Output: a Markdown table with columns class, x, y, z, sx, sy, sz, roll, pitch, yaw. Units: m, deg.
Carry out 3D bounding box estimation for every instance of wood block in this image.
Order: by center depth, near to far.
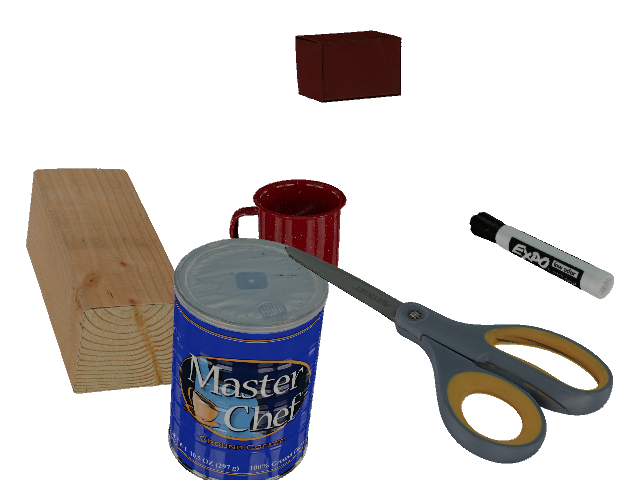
| class | x | y | z | sx | sy | sz | roll | pitch | yaw |
| --- | --- | --- | --- | --- | --- | --- | --- | --- | --- |
| wood block | -0.193 | 0.028 | 0.942 | 0.090 | 0.091 | 0.206 | -2 | 36 | -27 |

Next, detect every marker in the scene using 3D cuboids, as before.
| class | x | y | z | sx | sy | sz | roll | pitch | yaw |
| --- | --- | --- | --- | --- | --- | --- | --- | --- | --- |
| marker | 0.154 | 0.008 | 0.761 | 0.020 | 0.020 | 0.121 | 0 | 23 | -44 |

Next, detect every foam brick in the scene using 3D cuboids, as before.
| class | x | y | z | sx | sy | sz | roll | pitch | yaw |
| --- | --- | --- | --- | --- | --- | --- | --- | --- | --- |
| foam brick | 0.024 | -0.149 | 0.914 | 0.078 | 0.051 | 0.053 | -8 | 20 | -24 |

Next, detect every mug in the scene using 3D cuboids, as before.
| class | x | y | z | sx | sy | sz | roll | pitch | yaw |
| --- | --- | --- | --- | --- | --- | --- | --- | --- | --- |
| mug | -0.034 | -0.007 | 1.080 | 0.117 | 0.081 | 0.093 | 0 | 27 | -3 |

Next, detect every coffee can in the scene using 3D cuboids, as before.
| class | x | y | z | sx | sy | sz | roll | pitch | yaw |
| --- | --- | --- | --- | --- | --- | --- | --- | --- | --- |
| coffee can | -0.053 | 0.084 | 0.740 | 0.102 | 0.140 | 0.103 | 5 | 32 | -3 |

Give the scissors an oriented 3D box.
| class | x | y | z | sx | sy | sz | roll | pitch | yaw |
| --- | --- | --- | --- | --- | --- | --- | --- | --- | --- |
| scissors | 0.048 | 0.057 | 0.556 | 0.202 | 0.016 | 0.096 | 17 | 42 | 23 |
